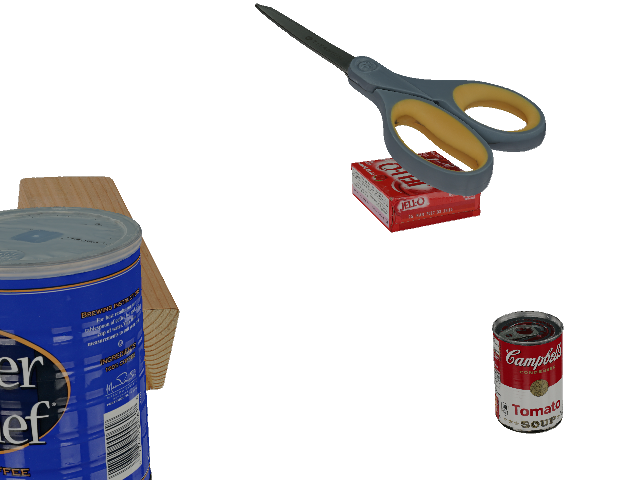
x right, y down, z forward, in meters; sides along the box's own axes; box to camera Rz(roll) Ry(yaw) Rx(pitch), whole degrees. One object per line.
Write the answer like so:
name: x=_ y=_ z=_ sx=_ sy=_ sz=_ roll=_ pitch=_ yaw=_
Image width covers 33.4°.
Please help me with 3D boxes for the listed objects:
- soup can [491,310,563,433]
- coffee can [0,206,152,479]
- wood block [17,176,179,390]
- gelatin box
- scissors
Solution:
soup can: x=0.205 y=0.130 z=1.053 sx=0.068 sy=0.102 sz=0.068 roll=-5 pitch=22 yaw=2
coffee can: x=-0.139 y=0.063 z=0.542 sx=0.103 sy=0.140 sz=0.103 roll=0 pitch=17 yaw=0
wood block: x=-0.205 y=0.035 z=0.949 sx=0.090 sy=0.091 sz=0.206 roll=-3 pitch=36 yaw=-28
gelatin box: x=0.072 y=-0.040 z=0.816 sx=0.073 sy=0.030 sz=0.089 roll=-10 pitch=23 yaw=-15
scissors: x=0.046 y=-0.091 z=0.591 sx=0.096 sy=0.016 sz=0.202 roll=-15 pitch=44 yaw=-21
